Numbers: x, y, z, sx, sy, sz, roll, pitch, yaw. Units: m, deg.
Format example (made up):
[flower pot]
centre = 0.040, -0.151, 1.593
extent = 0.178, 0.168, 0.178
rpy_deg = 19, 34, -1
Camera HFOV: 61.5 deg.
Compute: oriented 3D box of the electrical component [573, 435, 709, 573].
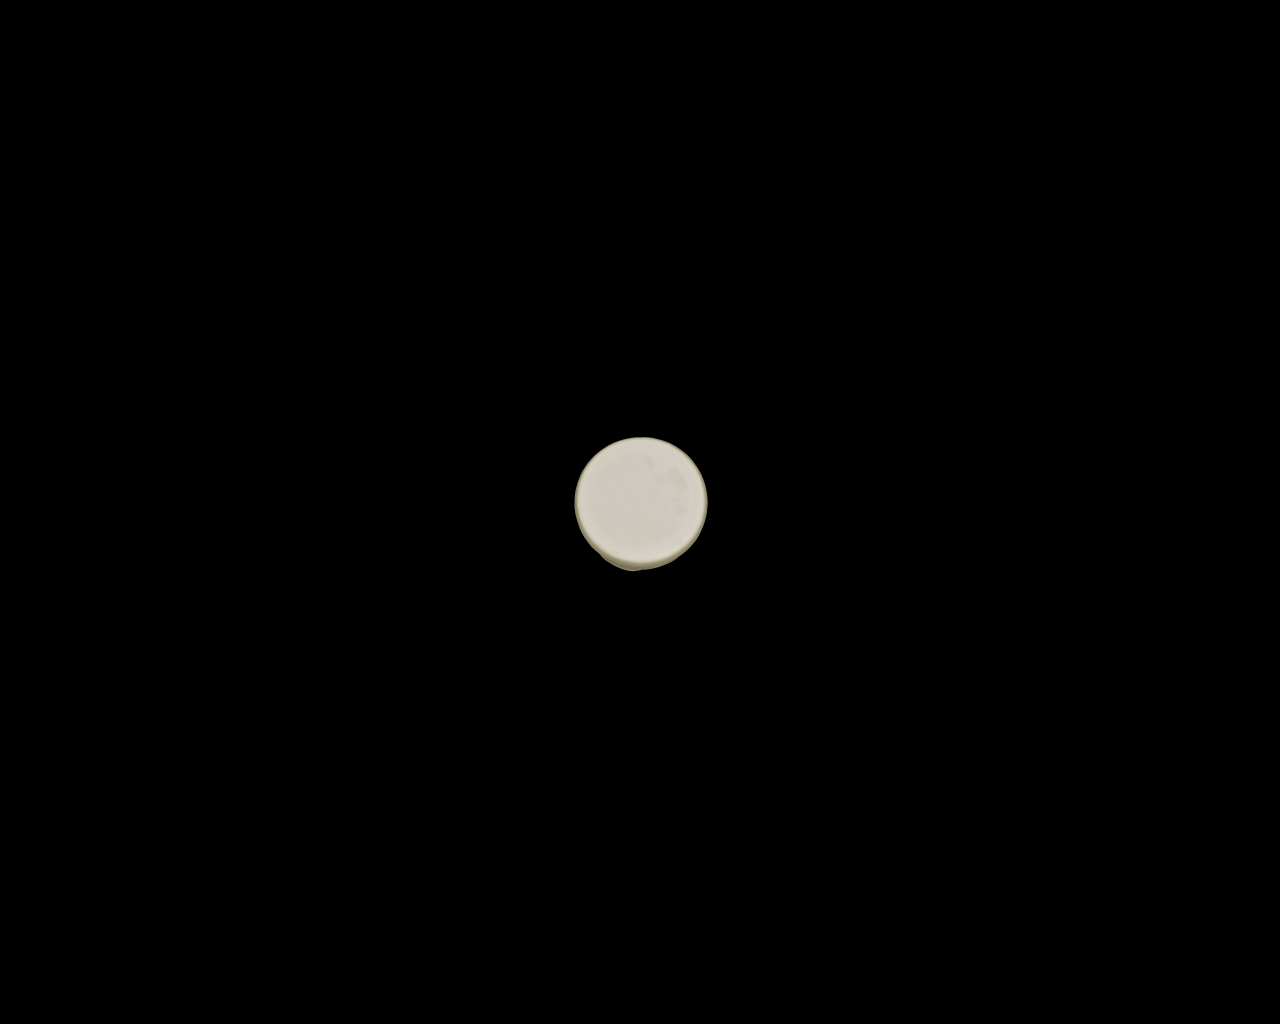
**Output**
[electrical component]
centre = 0.001, -0.003, 0.650
extent = 0.080, 0.080, 0.051
rpy_deg = 0, -12, 0
